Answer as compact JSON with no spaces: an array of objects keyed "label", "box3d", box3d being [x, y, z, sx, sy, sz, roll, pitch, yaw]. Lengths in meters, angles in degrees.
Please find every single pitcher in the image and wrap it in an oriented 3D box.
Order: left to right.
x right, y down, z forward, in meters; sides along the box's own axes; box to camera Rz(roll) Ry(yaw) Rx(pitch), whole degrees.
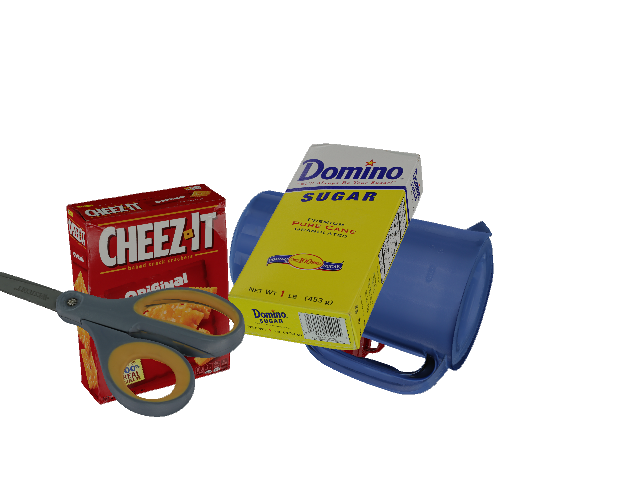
[{"label":"pitcher","box3d":[0.036,0.039,1.025,0.243,0.145,0.149,15,20,19]}]

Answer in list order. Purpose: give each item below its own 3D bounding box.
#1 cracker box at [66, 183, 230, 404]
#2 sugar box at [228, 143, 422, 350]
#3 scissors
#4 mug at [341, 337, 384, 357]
[{"label":"cracker box","box3d":[-0.185,0.058,1.182,0.163,0.214,0.072,-11,23,-29]},{"label":"sugar box","box3d":[0.009,-0.001,0.788,0.093,0.176,0.048,8,-43,19]},{"label":"scissors","box3d":[-0.146,0.056,0.636,0.202,0.096,0.016,4,-42,10]},{"label":"mug","box3d":[0.042,0.117,1.463,0.117,0.081,0.093,18,25,30]}]
